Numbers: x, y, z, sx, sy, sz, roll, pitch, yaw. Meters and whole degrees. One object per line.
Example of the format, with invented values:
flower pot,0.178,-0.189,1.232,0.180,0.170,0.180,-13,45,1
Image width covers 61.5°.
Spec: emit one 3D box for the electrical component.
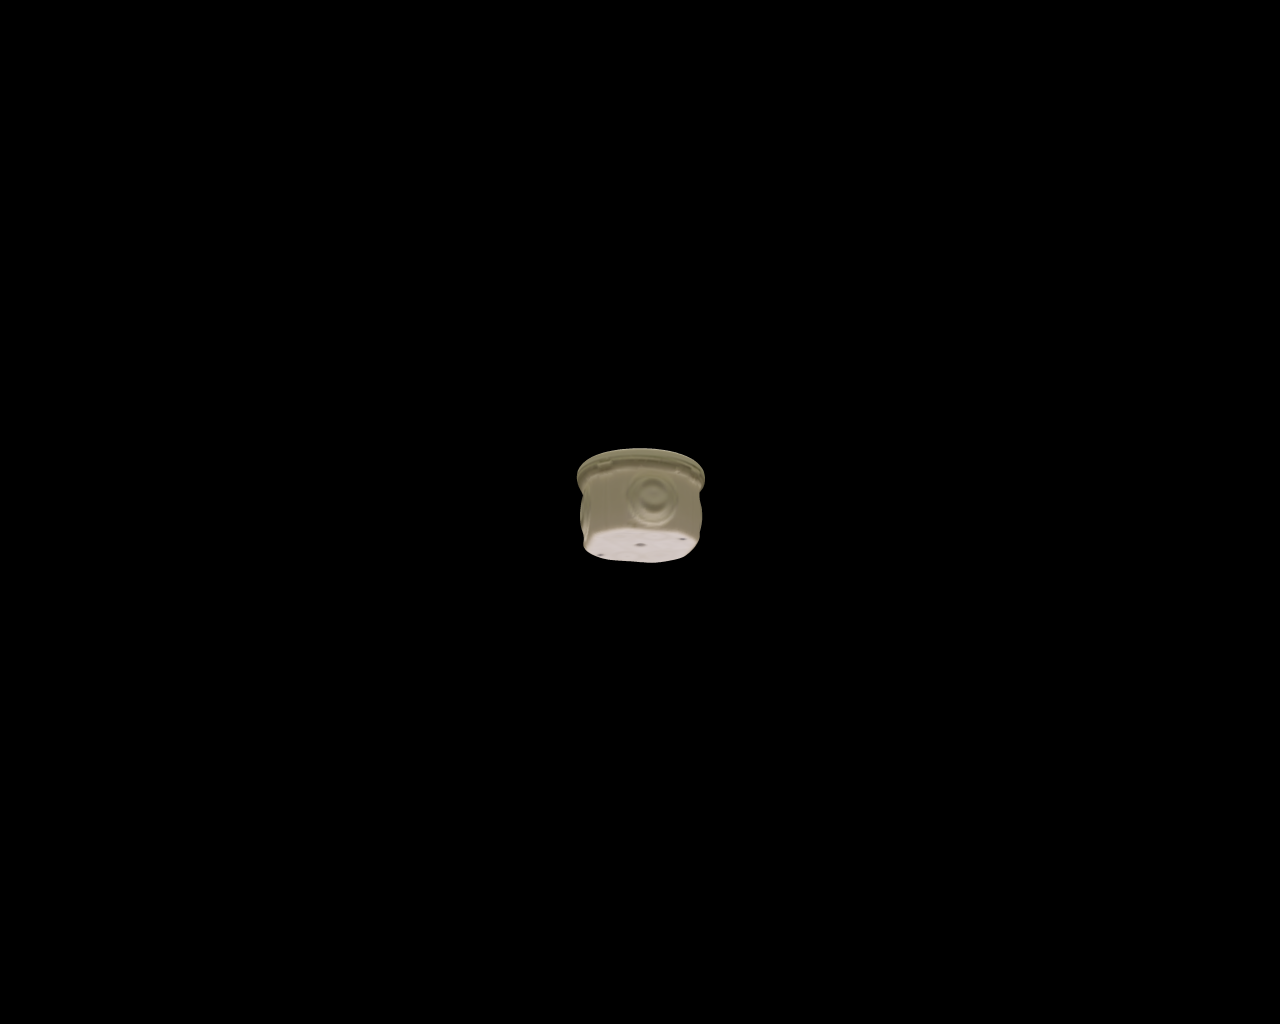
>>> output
electrical component,0.001,-0.003,0.650,0.080,0.051,0.080,0,-20,0
